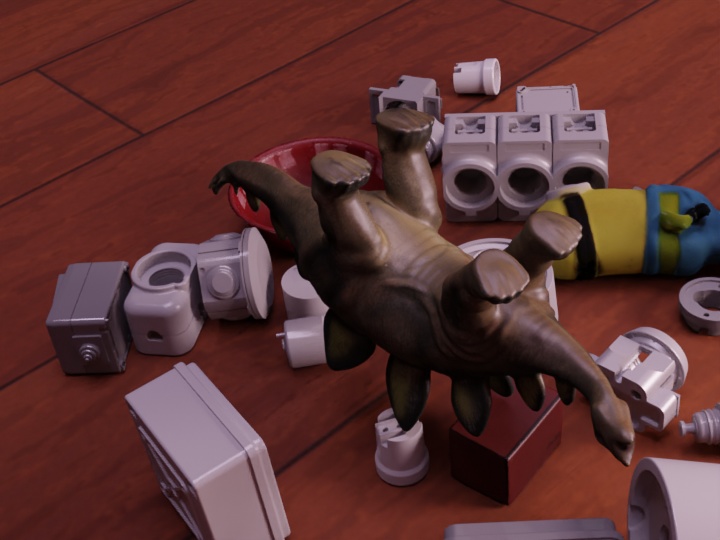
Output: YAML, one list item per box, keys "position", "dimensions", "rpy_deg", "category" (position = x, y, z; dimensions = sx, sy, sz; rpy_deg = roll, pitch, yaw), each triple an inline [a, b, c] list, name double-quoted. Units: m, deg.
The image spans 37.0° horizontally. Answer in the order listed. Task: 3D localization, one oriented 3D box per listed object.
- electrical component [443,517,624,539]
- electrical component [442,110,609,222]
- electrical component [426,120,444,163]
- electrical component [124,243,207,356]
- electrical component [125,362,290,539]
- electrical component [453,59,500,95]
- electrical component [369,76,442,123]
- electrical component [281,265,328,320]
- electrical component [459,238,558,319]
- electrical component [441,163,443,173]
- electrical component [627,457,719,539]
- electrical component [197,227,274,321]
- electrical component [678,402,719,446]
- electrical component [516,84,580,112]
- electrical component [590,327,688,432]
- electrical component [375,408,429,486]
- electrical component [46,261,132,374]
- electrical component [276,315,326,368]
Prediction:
- position: [0.107, 0.199, 0.666]
  dimensions: [0.113, 0.078, 0.057]
  rpy_deg: [-4, 42, 4]
  category: "electrical component"
- position: [0.155, -0.095, 1.014]
  dimensions: [0.150, 0.089, 0.061]
  rpy_deg: [0, 39, 8]
  category: "electrical component"
- position: [0.061, -0.127, 1.105]
  dimensions: [0.043, 0.043, 0.062]
  rpy_deg: [16, 45, 26]
  category: "electrical component"
- position: [-0.166, 0.021, 0.942]
  dimensions: [0.054, 0.059, 0.095]
  rpy_deg: [3, 40, 12]
  category: "electrical component"
- position: [-0.106, 0.138, 0.749]
  dimensions: [0.056, 0.108, 0.109]
  rpy_deg: [-29, 44, -22]
  category: "electrical component"
- position: [0.132, -0.216, 1.210]
  dimensions: [0.046, 0.040, 0.040]
  rpy_deg: [1, 39, 19]
  category: "electrical component"
- position: [0.054, -0.180, 1.174]
  dimensions: [0.081, 0.042, 0.063]
  rpy_deg: [12, 39, 20]
  category: "electrical component"
- position: [0.000, 0.000, 0.932]
  dimensions: [0.138, 0.073, 0.052]
  rpy_deg: [-12, 39, -7]
  category: "electrical component"
- position: [0.113, 0.017, 0.905]
  dimensions: [0.108, 0.060, 0.108]
  rpy_deg: [-4, 39, 3]
  category: "electrical component"
- position: [0.105, -0.121, 1.093]
  dimensions: [0.040, 0.040, 0.078]
  rpy_deg: [16, 44, 26]
  category: "electrical component"
- position: [0.210, 0.170, 0.666]
  dimensions: [0.060, 0.108, 0.108]
  rpy_deg: [0, 39, -1]
  category: "electrical component"
- position: [-0.107, 0.005, 0.938]
  dimensions: [0.051, 0.080, 0.080]
  rpy_deg: [-7, 38, 7]
  category: "electrical component"
- position: [0.272, 0.112, 0.779]
  dimensions: [0.078, 0.040, 0.040]
  rpy_deg: [-5, 39, 2]
  category: "electrical component"
- position: [0.190, -0.134, 1.086]
  dimensions: [0.062, 0.061, 0.096]
  rpy_deg: [-2, 47, 7]
  category: "electrical component"
- position: [0.211, 0.080, 0.814]
  dimensions: [0.078, 0.058, 0.057]
  rpy_deg: [27, 53, 35]
  category: "electrical component"
- position: [0.030, 0.128, 0.789]
  dimensions: [0.040, 0.046, 0.040]
  rpy_deg: [-4, 39, 3]
  category: "electrical component"
- position: [-0.231, 0.045, 0.920]
  dimensions: [0.061, 0.061, 0.096]
  rpy_deg: [-3, 39, 5]
  category: "electrical component"
- position: [-0.029, 0.057, 0.892]
  dimensions: [0.078, 0.040, 0.040]
  rpy_deg: [-9, 39, -2]
  category: "electrical component"
